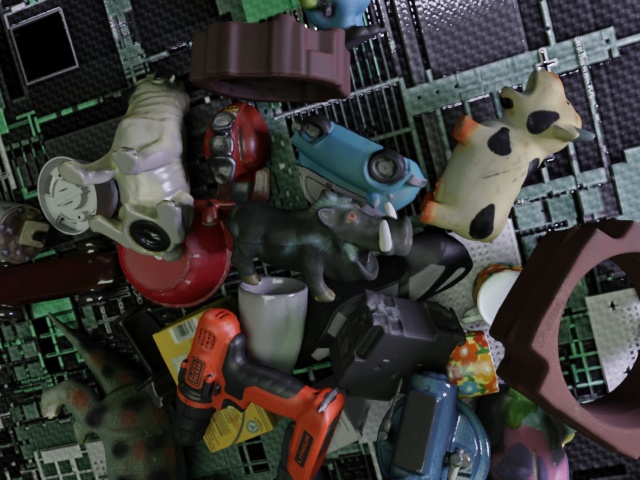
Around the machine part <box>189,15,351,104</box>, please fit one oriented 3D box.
[{"bbox_3d":[-0.050,-0.186,0.578,0.179,0.179,0.056,3,94,11],"label":"machine part"}]

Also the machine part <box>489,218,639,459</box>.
[{"bbox_3d":[0.292,0.096,0.550,0.201,0.087,0.201,34,84,-10],"label":"machine part"}]

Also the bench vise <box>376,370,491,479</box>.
[{"bbox_3d":[0.114,0.257,0.564,0.129,0.240,0.223,-4,69,24],"label":"bench vise"}]

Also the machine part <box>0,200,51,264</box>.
[{"bbox_3d":[-0.449,-0.019,0.705,0.243,0.079,0.079,9,99,20],"label":"machine part"}]

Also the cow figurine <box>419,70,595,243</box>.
[{"bbox_3d":[0.200,-0.088,0.581,0.127,0.085,0.194,24,106,1],"label":"cow figurine"}]

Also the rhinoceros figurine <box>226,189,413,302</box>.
[{"bbox_3d":[-0.001,-0.002,0.551,0.190,0.073,0.112,5,113,15],"label":"rhinoceros figurine"}]

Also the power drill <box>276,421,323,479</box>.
[{"bbox_3d":[0.035,0.354,0.661,0.207,0.086,0.231,12,103,15],"label":"power drill"}]

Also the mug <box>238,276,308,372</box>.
[{"bbox_3d":[-0.065,0.102,0.652,0.110,0.081,0.107,13,104,54],"label":"mug"}]

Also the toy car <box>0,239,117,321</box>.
[{"bbox_3d":[-0.361,0.055,0.725,0.202,0.053,0.089,-11,74,11],"label":"toy car"}]

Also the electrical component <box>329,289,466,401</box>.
[{"bbox_3d":[0.078,0.125,0.594,0.115,0.058,0.134,12,127,-16],"label":"electrical component"}]

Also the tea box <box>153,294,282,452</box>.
[{"bbox_3d":[-0.124,0.168,0.684,0.098,0.068,0.169,-24,93,16],"label":"tea box"}]

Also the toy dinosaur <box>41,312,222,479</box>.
[{"bbox_3d":[-0.235,0.269,0.701,0.192,0.131,0.404,-15,86,-5],"label":"toy dinosaur"}]

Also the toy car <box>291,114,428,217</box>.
[{"bbox_3d":[0.033,-0.070,0.604,0.162,0.109,0.103,26,101,7],"label":"toy car"}]

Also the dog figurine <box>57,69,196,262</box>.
[{"bbox_3d":[-0.184,-0.091,0.635,0.121,0.191,0.172,1,130,15],"label":"dog figurine"}]

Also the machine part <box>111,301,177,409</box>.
[{"bbox_3d":[-0.219,0.148,0.704,0.039,0.084,0.139,-44,75,36],"label":"machine part"}]

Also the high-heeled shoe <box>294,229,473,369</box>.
[{"bbox_3d":[0.069,0.081,0.654,0.145,0.086,0.248,17,124,-24],"label":"high-heeled shoe"}]

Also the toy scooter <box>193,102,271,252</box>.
[{"bbox_3d":[-0.103,-0.071,0.618,0.075,0.135,0.183,2,96,12],"label":"toy scooter"}]

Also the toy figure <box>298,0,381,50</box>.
[{"bbox_3d":[0.001,-0.299,0.597,0.089,0.082,0.180,-21,95,11],"label":"toy figure"}]

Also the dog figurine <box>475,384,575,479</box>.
[{"bbox_3d":[0.225,0.268,0.555,0.109,0.219,0.191,1,98,7],"label":"dog figurine"}]
